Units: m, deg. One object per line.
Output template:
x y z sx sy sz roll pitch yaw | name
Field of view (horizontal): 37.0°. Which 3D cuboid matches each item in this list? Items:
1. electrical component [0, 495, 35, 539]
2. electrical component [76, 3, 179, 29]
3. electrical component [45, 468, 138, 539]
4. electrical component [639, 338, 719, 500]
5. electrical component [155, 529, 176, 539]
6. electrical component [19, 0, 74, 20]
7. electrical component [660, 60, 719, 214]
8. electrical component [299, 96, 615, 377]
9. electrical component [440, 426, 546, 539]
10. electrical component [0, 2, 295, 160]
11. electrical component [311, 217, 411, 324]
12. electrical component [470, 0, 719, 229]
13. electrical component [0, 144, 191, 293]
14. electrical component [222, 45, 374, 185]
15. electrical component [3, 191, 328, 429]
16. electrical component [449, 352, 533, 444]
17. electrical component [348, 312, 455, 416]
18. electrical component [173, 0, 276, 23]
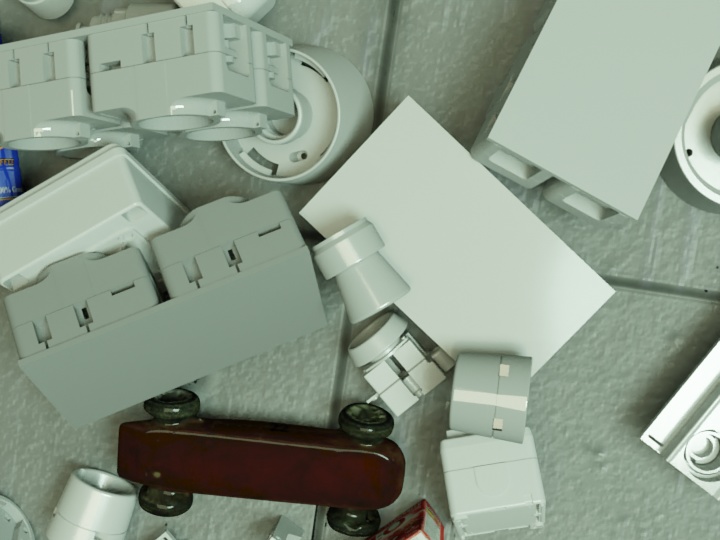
-0.273 0.198 0.779 0.047 0.055 0.055 -34 91 9 | electrical component
-0.158 -0.165 0.749 0.078 0.040 0.040 2 95 4 | electrical component
-0.191 0.173 0.772 0.055 0.055 0.047 21 92 2 | electrical component
0.257 0.087 0.728 0.079 0.063 0.121 38 96 0 | electrical component
-0.162 0.258 0.771 0.121 0.063 0.078 -40 91 6 | electrical component
-0.225 -0.200 0.738 0.044 0.065 0.044 -3 78 13 | electrical component
0.255 -0.090 0.716 0.108 0.060 0.108 0 95 4 | electrical component
0.065 -0.014 0.735 0.186 0.060 0.105 43 96 0 | electrical component
0.091 0.145 0.737 0.062 0.096 0.061 -10 66 5 | electrical component
-0.148 -0.114 0.691 0.186 0.105 0.060 -5 88 22 | electrical component
0.000 0.000 0.687 0.045 0.045 0.055 -30 92 6 | electrical component
0.160 -0.133 0.696 0.105 0.060 0.186 28 80 -5 | electrical component
-0.175 -0.018 0.724 0.109 0.108 0.056 -29 62 6 | electrical component
-0.047 -0.108 0.746 0.099 0.064 0.099 2 98 17 | electrical component
-0.124 0.024 0.709 0.186 0.105 0.060 -22 62 -7 | electrical component
0.083 0.080 0.683 0.047 0.055 0.055 6 95 9 | electrical component
0.024 0.063 0.752 0.066 0.048 0.055 -39 98 6 | electrical component
-0.105 -0.206 0.735 0.059 0.053 0.095 -42 91 6 | electrical component
